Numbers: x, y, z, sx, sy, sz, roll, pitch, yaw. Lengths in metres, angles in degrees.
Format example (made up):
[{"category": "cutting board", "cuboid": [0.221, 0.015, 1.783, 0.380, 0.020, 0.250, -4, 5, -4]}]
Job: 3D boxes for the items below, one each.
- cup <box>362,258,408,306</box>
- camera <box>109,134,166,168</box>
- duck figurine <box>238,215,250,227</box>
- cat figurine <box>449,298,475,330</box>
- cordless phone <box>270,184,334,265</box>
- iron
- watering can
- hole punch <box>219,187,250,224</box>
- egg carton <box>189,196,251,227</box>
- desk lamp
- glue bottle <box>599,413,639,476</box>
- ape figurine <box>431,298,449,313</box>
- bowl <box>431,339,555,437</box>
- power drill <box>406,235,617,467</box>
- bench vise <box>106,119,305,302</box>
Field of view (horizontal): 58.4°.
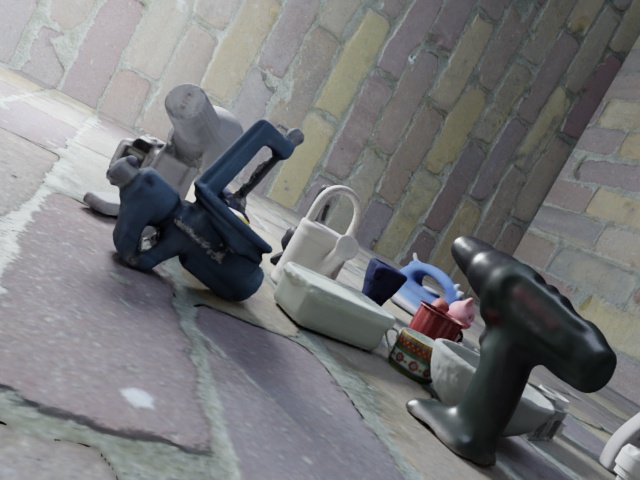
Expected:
[{"category": "cup", "cuboid": [0.126, 0.098, 1.238, 0.091, 0.095, 0.118, 30, 5, 22]}, {"category": "camera", "cuboid": [-0.337, -0.155, 1.201, 0.143, 0.101, 0.137, 29, 5, 11]}, {"category": "duck figurine", "cuboid": [-0.128, 0.005, 0.790, 0.077, 0.086, 0.104, 28, 5, -9]}, {"category": "cat figurine", "cuboid": [0.304, 0.176, 1.306, 0.128, 0.118, 0.067, 25, 6, -41]}, {"category": "cordless phone", "cuboid": [-0.007, -0.017, 1.131, 0.094, 0.185, 0.148, 29, 5, 10]}, {"category": "iron", "cuboid": [0.289, 0.139, 1.470, 0.119, 0.141, 0.257, 24, 6, -45]}, {"category": "watering can", "cuboid": [0.011, 0.004, 0.948, 0.101, 0.194, 0.172, 24, 6, -46]}, {"category": "hole punch", "cuboid": [-0.193, -0.065, 1.129, 0.108, 0.091, 0.101, 32, 6, 38]}, {"category": "egg carton", "cuboid": [-0.169, -0.020, 0.923, 0.107, 0.069, 0.150, 27, 5, -22]}, {"category": "desk lamp", "cuboid": [-0.206, -0.115, 0.836, 0.118, 0.213, 0.203, 29, 5, 7]}, {"category": "glue bottle", "cuboid": [0.513, 0.295, 0.893, 0.078, 0.173, 0.037, 28, 4, 0]}, {"category": "ape figurine", "cuboid": [0.233, 0.163, 1.178, 0.076, 0.092, 0.078, 30, 5, 21]}, {"category": "bowl", "cuboid": [0.204, 0.198, 0.728, 0.167, 0.075, 0.167, 28, 5, -2]}, {"category": "power drill", "cuboid": [0.186, 0.121, 0.626, 0.076, 0.208, 0.228, 25, 6, -41]}, {"category": "bench vise", "cuboid": [-0.116, -0.052, 0.640, 0.208, 0.220, 0.121, 24, 6, -46]}]
